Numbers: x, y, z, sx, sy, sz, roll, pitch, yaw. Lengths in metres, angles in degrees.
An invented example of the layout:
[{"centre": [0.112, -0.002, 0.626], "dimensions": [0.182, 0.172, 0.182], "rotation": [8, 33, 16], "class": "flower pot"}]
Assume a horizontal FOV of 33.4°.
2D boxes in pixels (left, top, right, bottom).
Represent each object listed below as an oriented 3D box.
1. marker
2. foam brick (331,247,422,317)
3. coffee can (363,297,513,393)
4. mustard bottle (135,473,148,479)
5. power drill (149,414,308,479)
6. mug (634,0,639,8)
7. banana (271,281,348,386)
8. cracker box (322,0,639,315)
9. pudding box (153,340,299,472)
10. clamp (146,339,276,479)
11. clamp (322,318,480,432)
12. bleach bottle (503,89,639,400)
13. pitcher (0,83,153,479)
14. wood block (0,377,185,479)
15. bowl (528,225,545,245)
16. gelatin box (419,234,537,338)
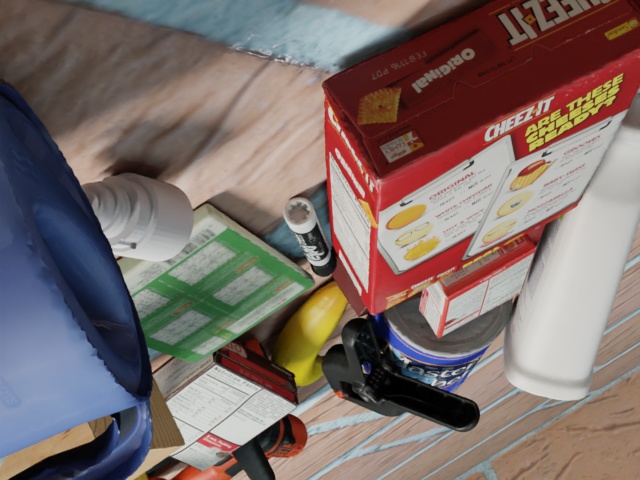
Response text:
[{"centre": [-0.005, 0.001, 0.700], "dimensions": [0.020, 0.020, 0.121], "rotation": [-28, 161, -1], "class": "marker"}, {"centre": [0.054, 0.013, 0.764], "dimensions": [0.078, 0.051, 0.053], "rotation": [-16, 157, -33], "class": "foam brick"}, {"centre": [0.090, 0.067, 0.872], "dimensions": [0.102, 0.103, 0.140], "rotation": [-24, 160, -15], "class": "coffee can"}, {"centre": [-0.147, 0.241, 0.846], "dimensions": [0.058, 0.192, 0.096], "rotation": [-17, 157, -31], "class": "mustard bottle"}, {"centre": [-0.113, 0.223, 1.053], "dimensions": [0.188, 0.057, 0.184], "rotation": [-31, 158, 8], "class": "power drill"}, {"centre": [0.241, -0.121, 0.639], "dimensions": [0.117, 0.081, 0.093], "rotation": [-14, 156, -36], "class": "mug"}, {"centre": [-0.010, 0.085, 0.888], "dimensions": [0.069, 0.037, 0.198], "rotation": [-42, 166, -16], "class": "banana"}, {"centre": [0.087, -0.051, 0.621], "dimensions": [0.164, 0.072, 0.214], "rotation": [-27, 160, -8], "class": "cracker box"}, {"centre": [-0.086, 0.125, 0.822], "dimensions": [0.114, 0.039, 0.090], "rotation": [-39, 128, 23], "class": "pudding box"}, {"centre": [-0.098, 0.159, 0.905], "dimensions": [0.164, 0.036, 0.210], "rotation": [1, 137, -19], "class": "clamp"}, {"centre": [0.039, 0.102, 0.826], "dimensions": [0.039, 0.120, 0.172], "rotation": [-49, -165, -22], "class": "clamp"}, {"centre": [0.194, -0.011, 0.758], "dimensions": [0.068, 0.102, 0.251], "rotation": [12, 124, 1], "class": "bleach bottle"}, {"centre": [-0.191, 0.057, 0.406], "dimensions": [0.243, 0.149, 0.145], "rotation": [-25, 164, 0], "class": "pitcher"}, {"centre": [-0.204, 0.148, 0.688], "dimensions": [0.206, 0.090, 0.090], "rotation": [-36, 160, 17], "class": "wood block"}, {"centre": [0.201, -0.022, 0.876], "dimensions": [0.162, 0.055, 0.162], "rotation": [-26, 161, -10], "class": "bowl"}, {"centre": [0.109, 0.028, 0.753], "dimensions": [0.073, 0.030, 0.089], "rotation": [-28, 159, -9], "class": "gelatin box"}]
